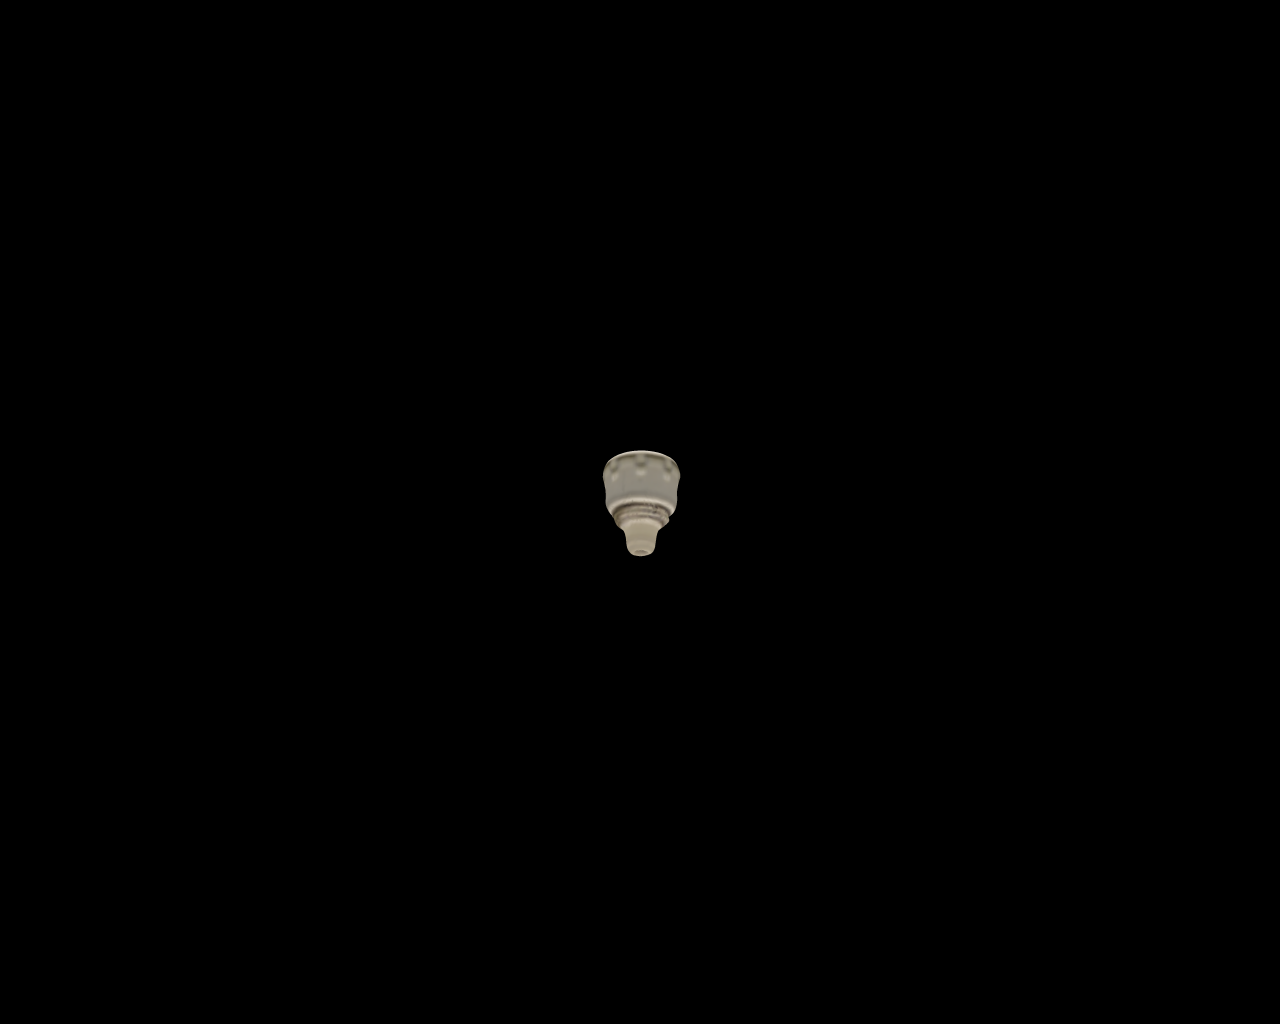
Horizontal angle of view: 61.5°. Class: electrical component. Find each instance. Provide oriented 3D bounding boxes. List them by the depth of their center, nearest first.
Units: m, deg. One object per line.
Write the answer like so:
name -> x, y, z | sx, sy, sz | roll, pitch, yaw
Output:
electrical component -> 0.001, -0.003, 0.650 | 0.048, 0.062, 0.048 | 0, -24, 0
